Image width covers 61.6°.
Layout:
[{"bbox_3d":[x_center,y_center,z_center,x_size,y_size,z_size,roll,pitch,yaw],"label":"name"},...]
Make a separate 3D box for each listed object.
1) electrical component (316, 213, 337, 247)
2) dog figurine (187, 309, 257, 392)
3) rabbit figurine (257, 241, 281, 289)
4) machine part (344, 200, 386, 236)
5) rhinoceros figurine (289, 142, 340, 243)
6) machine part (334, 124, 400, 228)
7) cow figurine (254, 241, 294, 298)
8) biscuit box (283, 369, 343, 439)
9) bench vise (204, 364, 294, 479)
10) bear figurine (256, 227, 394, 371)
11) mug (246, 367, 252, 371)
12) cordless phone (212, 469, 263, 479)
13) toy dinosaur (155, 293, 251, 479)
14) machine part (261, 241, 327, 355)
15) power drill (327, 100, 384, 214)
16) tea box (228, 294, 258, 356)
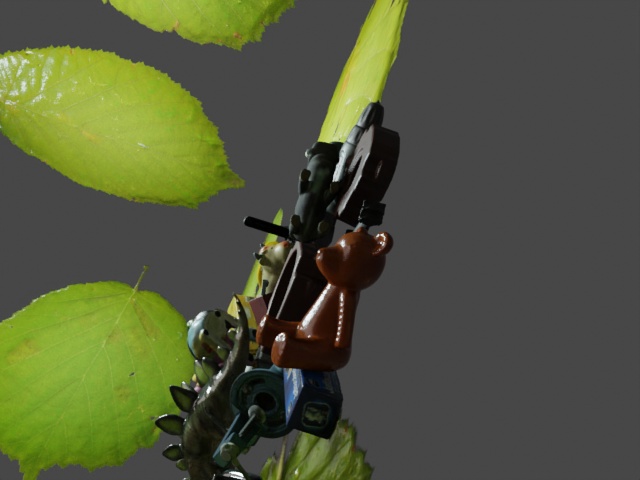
[{"bbox_3d":[-0.002,-0.004,1.168,0.075,0.048,0.119,126,162,-59],"label":"electrical component"},{"bbox_3d":[-0.244,0.267,1.171,0.219,0.191,0.108,-44,26,26],"label":"dog figurine"},{"bbox_3d":[-0.080,0.081,1.326,0.173,0.122,0.162,-53,-21,-70],"label":"rabbit figurine"},{"bbox_3d":[0.060,-0.005,0.852,0.138,0.039,0.084,-62,3,47],"label":"machine part"},{"bbox_3d":[-0.005,-0.087,0.971,0.112,0.073,0.190,109,173,-81],"label":"rhinoceros figurine"},{"bbox_3d":[0.077,-0.110,0.921,0.179,0.056,0.179,-158,90,-80],"label":"machine part"},{"bbox_3d":[-0.094,0.088,1.192,0.085,0.127,0.194,-67,-3,-63],"label":"cow figurine"},{"bbox_3d":[-0.014,0.193,0.756,0.203,0.059,0.062,-116,47,-77],"label":"biscuit box"},{"bbox_3d":[-0.112,0.290,0.862,0.223,0.129,0.240,-46,-2,20],"label":"bench vise"},{"bbox_3d":[0.011,0.068,0.704,0.120,0.132,0.195,28,103,66],"label":"bear figurine"},{"bbox_3d":[-0.171,0.340,1.314,0.107,0.081,0.109,-60,3,-15],"label":"mug"},{"bbox_3d":[-0.157,0.485,0.946,0.184,0.089,0.146,104,-179,-62],"label":"cordless phone"},{"bbox_3d":[-0.205,0.339,1.046,0.471,0.199,0.105,-65,-9,7],"label":"toy dinosaur"},{"bbox_3d":[-0.036,0.111,0.997,0.201,0.087,0.201,-107,38,-76],"label":"machine part"},{"bbox_3d":[0.062,-0.166,1.103,0.207,0.086,0.232,-143,71,-73],"label":"power drill"},{"bbox_3d":[-0.164,0.220,1.306,0.170,0.098,0.068,-105,34,-45],"label":"tea box"}]
